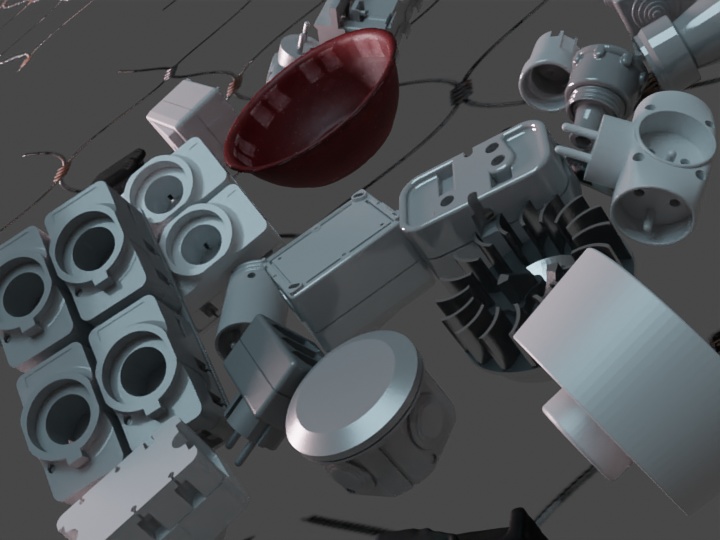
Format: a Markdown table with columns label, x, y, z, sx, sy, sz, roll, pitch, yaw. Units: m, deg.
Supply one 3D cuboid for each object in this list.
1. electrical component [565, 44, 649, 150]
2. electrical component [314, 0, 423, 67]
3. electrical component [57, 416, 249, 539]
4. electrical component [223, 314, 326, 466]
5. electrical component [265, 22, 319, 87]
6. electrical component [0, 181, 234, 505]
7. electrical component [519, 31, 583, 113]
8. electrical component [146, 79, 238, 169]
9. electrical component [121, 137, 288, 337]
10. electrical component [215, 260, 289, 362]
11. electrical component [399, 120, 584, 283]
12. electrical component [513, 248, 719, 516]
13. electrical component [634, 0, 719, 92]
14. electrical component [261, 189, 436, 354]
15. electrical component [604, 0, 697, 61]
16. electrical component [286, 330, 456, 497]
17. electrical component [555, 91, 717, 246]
| label | x | y | z | sx | sy | sz | roll | pitch | yaw |
| --- | --- | --- | --- | --- | --- | --- | --- | --- | --- |
| electrical component | 0.145 | -0.102 | 0.653 | 0.048 | 0.048 | 0.062 | -2 | 55 | 45 |
| electrical component | 0.011 | -0.224 | 0.924 | 0.063 | 0.078 | 0.121 | 9 | 49 | 14 |
| electrical component | -0.113 | 0.137 | 0.598 | 0.089 | 0.055 | 0.050 | -42 | 31 | -5 |
| electrical component | -0.053 | 0.078 | 0.622 | 0.076 | 0.047 | 0.066 | -55 | 33 | 6 |
| electrical component | -0.054 | -0.177 | 0.931 | 0.044 | 0.079 | 0.077 | 15 | 44 | -1 |
| electrical component | -0.165 | 0.046 | 0.682 | 0.105 | 0.060 | 0.186 | -32 | 61 | 5 |
| electrical component | 0.129 | -0.133 | 0.713 | 0.040 | 0.040 | 0.046 | -17 | 32 | 32 |
| electrical component | -0.150 | -0.129 | 0.977 | 0.061 | 0.061 | 0.096 | -46 | 32 | -11 |
| electrical component | -0.156 | 0.003 | 0.771 | 0.186 | 0.060 | 0.105 | -40 | 60 | -1 |
| electrical component | -0.068 | 0.023 | 0.712 | 0.043 | 0.043 | 0.081 | -25 | 34 | 23 |
| electrical component | 0.078 | -0.034 | 0.617 | 0.095 | 0.059 | 0.053 | -26 | 33 | 21 |
| electrical component | 0.109 | 0.050 | 0.434 | 0.060 | 0.108 | 0.108 | -44 | 31 | 3 |
| electrical component | 0.197 | -0.135 | 0.638 | 0.055 | 0.045 | 0.045 | -29 | 32 | 17 |
| electrical component | 0.000 | 0.000 | 0.660 | 0.096 | 0.061 | 0.062 | -35 | 29 | -7 |
| electrical component | 0.208 | -0.194 | 0.699 | 0.100 | 0.048 | 0.099 | -24 | 34 | 23 |
| electrical component | 0.006 | 0.075 | 0.559 | 0.080 | 0.051 | 0.080 | -27 | 33 | 19 |
| electrical component | 0.145 | -0.060 | 0.574 | 0.079 | 0.044 | 0.077 | 17 | 52 | 8 |
